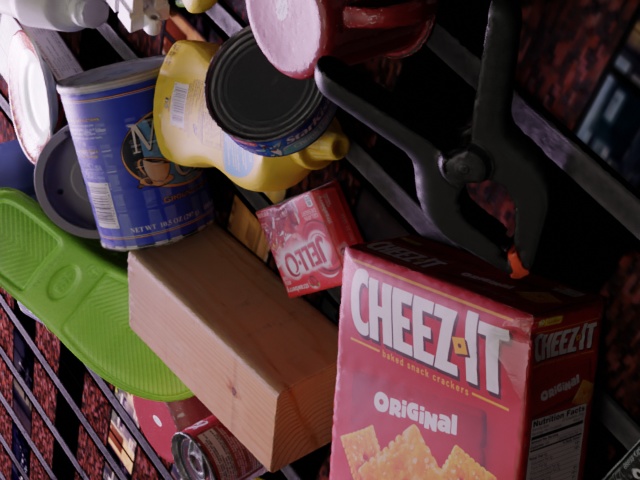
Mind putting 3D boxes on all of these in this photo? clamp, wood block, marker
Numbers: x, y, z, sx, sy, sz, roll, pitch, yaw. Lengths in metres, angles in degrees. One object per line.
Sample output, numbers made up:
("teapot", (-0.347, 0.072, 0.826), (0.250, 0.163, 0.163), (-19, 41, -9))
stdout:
("clamp", (0.088, -0.056, 0.592), (0.120, 0.039, 0.171), (-23, 117, 38))
("wood block", (-0.067, 0.081, 0.882), (0.206, 0.090, 0.091), (39, 137, 36))
("marker", (0.189, 0.120, 0.608), (0.020, 0.020, 0.121), (49, 143, 24))

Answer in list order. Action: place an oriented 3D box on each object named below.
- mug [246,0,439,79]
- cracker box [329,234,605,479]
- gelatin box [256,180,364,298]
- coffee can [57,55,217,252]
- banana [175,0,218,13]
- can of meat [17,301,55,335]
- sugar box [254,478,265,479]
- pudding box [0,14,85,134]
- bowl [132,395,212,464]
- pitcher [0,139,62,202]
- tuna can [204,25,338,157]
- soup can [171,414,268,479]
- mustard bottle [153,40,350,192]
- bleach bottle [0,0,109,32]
("mug", (0.017, -0.141, 0.630), (0.117, 0.081, 0.093), (27, 131, 45))
("cracker box", (0.082, 0.120, 0.674), (0.164, 0.071, 0.214), (20, 113, 48))
("gelatin box", (-0.005, 0.001, 0.797), (0.089, 0.030, 0.073), (-16, 97, 57))
("coffee can", (-0.151, -0.074, 0.891), (0.103, 0.102, 0.140), (12, 120, 52))
("banana", (-0.084, -0.237, 0.754), (0.070, 0.037, 0.198), (40, 139, 30))
("can of meat", (-0.264, 0.053, 1.135), (0.084, 0.101, 0.057), (15, 123, 53))
("sugar box", (-0.063, 0.263, 0.987), (0.177, 0.093, 0.048), (-9, 103, 56))
("pudding box", (-0.284, -0.175, 1.076), (0.113, 0.039, 0.090), (53, 142, 14))
("bowl", (-0.143, 0.173, 1.079), (0.162, 0.055, 0.162), (32, 134, 40))
("pitcher", (-0.356, -0.029, 1.083), (0.145, 0.242, 0.149), (53, 139, 26))
("tuna can", (-0.031, -0.098, 0.700), (0.086, 0.086, 0.033), (49, -178, 25))
("soup can", (-0.069, 0.178, 0.933), (0.069, 0.102, 0.068), (33, 135, 40))
("mustard bottle", (-0.048, -0.086, 0.774), (0.192, 0.058, 0.096), (22, 107, 47))
("bleach bottle", (-0.273, -0.240, 0.983), (0.251, 0.102, 0.068), (27, 123, 37))
